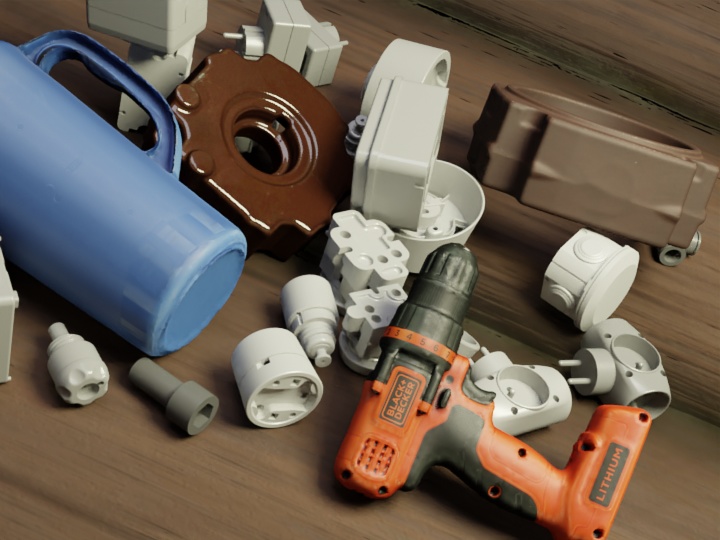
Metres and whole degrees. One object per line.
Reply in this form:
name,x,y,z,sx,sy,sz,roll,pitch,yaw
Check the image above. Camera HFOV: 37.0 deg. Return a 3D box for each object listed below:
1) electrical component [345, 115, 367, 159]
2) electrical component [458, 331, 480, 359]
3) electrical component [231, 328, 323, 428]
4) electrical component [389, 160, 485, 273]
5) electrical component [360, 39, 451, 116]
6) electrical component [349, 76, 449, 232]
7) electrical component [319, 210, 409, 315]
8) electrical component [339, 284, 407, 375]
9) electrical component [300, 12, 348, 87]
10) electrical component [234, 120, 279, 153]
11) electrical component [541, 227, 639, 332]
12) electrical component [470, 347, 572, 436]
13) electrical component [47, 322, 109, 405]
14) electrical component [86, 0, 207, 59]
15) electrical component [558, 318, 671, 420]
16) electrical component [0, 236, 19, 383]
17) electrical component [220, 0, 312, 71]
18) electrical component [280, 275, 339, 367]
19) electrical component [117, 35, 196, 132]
electrical component,-0.005,-0.107,0.957,0.040,0.078,0.040,6,56,-9
electrical component,0.055,0.067,0.790,0.045,0.055,0.045,32,10,-6
electrical component,-0.059,0.074,0.746,0.055,0.055,0.047,-3,42,-26
electrical component,0.050,-0.047,0.917,0.099,0.064,0.099,11,41,-10
electrical component,0.036,-0.165,1.014,0.060,0.108,0.108,23,40,13
electrical component,0.032,-0.096,0.880,0.057,0.078,0.113,12,48,5
electrical component,0.000,0.000,0.850,0.058,0.057,0.078,-15,52,-35
electrical component,0.012,0.046,0.805,0.066,0.055,0.048,-11,49,-32
electrical component,-0.047,-0.232,1.096,0.076,0.047,0.083,-19,54,-37
electrical component,-0.109,-0.139,0.959,0.057,0.058,0.078,-19,54,-34
electrical component,0.194,0.007,0.907,0.051,0.080,0.080,36,42,26
electrical component,0.105,0.088,0.806,0.077,0.044,0.079,-10,48,-31
electrical component,-0.193,0.060,0.720,0.035,0.035,0.061,-12,47,-33
electrical component,-0.180,-0.220,0.880,0.096,0.061,0.061,19,40,13
electrical component,0.195,0.080,0.852,0.079,0.044,0.077,1,44,-22
electrical component,-0.257,0.024,0.685,0.061,0.096,0.061,-6,47,-28
electrical component,-0.096,-0.213,1.026,0.076,0.083,0.047,0,44,-23
electrical component,-0.035,0.039,0.804,0.040,0.040,0.078,3,43,-20
electrical component,-0.177,-0.168,0.938,0.050,0.089,0.055,13,41,-9
